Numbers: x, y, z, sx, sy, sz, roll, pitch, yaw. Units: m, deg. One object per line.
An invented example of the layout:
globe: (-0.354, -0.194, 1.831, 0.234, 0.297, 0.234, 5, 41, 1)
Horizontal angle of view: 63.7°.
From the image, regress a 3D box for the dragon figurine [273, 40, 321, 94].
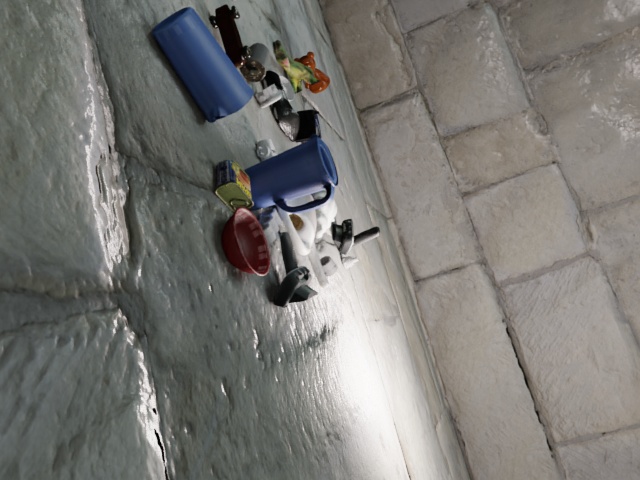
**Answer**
dragon figurine: (-0.111, -0.758, 2.218, 0.240, 0.121, 0.417, 57, 16, -15)

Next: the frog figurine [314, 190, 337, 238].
frog figurine: (0.005, -0.088, 1.750, 0.163, 0.123, 0.134, -108, -171, -53)

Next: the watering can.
watering can: (-0.052, -0.034, 1.515, 0.230, 0.103, 0.340, -89, 158, -51)
